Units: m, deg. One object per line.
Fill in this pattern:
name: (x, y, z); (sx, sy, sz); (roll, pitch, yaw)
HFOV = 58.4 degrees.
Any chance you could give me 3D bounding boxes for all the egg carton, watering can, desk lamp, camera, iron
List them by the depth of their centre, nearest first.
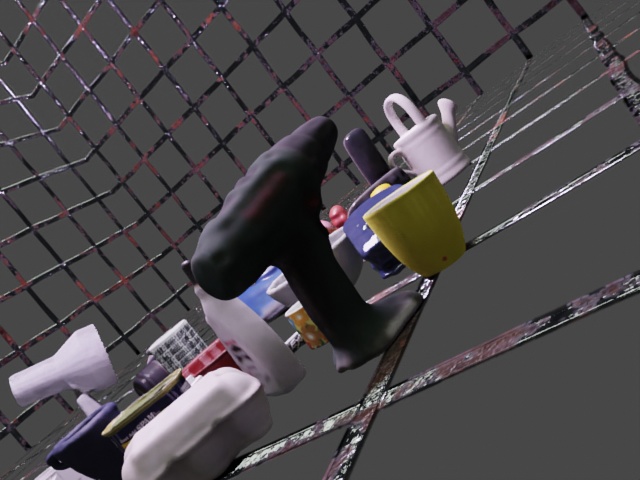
egg carton: (-0.116, 0.185, 0.542); (0.150, 0.069, 0.107); (-40, 5, -17)
desk lamp: (-0.440, 0.291, 1.045); (0.203, 0.213, 0.117); (-41, 6, -25)
iron: (-0.096, 0.061, 1.098); (0.259, 0.141, 0.118); (-40, 6, -21)
watering can: (0.196, -0.201, 1.099); (0.173, 0.194, 0.100); (-42, 6, -34)
camera: (-0.306, 0.249, 1.121); (0.137, 0.101, 0.143); (-42, 7, -40)

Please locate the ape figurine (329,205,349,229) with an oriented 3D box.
ape figurine: (0.051, -0.027, 1.141); (0.077, 0.092, 0.076); (-34, 7, 40)

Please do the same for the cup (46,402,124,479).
cup: (-0.286, 0.280, 0.736); (0.117, 0.095, 0.092); (-37, 5, 9)

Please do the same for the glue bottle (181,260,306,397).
glue bottle: (-0.090, 0.091, 0.611); (0.037, 0.173, 0.078); (-42, 7, -35)

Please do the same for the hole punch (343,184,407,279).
hole punch: (0.094, -0.016, 0.746); (0.108, 0.091, 0.101); (-38, 5, 2)

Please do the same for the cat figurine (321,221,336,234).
cat figurine: (0.009, 0.004, 1.012); (0.067, 0.118, 0.128); (-37, 5, 9)

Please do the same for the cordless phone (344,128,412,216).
cordless phone: (0.083, -0.102, 1.051); (0.148, 0.185, 0.094); (-41, 6, -26)

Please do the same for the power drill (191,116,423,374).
power drill: (-0.002, 0.007, 0.543); (0.075, 0.208, 0.230); (-32, 8, 48)

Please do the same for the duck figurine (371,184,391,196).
duck figurine: (0.114, -0.048, 0.920); (0.078, 0.086, 0.104); (-42, 7, -39)

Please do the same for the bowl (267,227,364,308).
bowl: (0.007, 0.052, 0.842); (0.167, 0.075, 0.167); (-38, 5, 4)
